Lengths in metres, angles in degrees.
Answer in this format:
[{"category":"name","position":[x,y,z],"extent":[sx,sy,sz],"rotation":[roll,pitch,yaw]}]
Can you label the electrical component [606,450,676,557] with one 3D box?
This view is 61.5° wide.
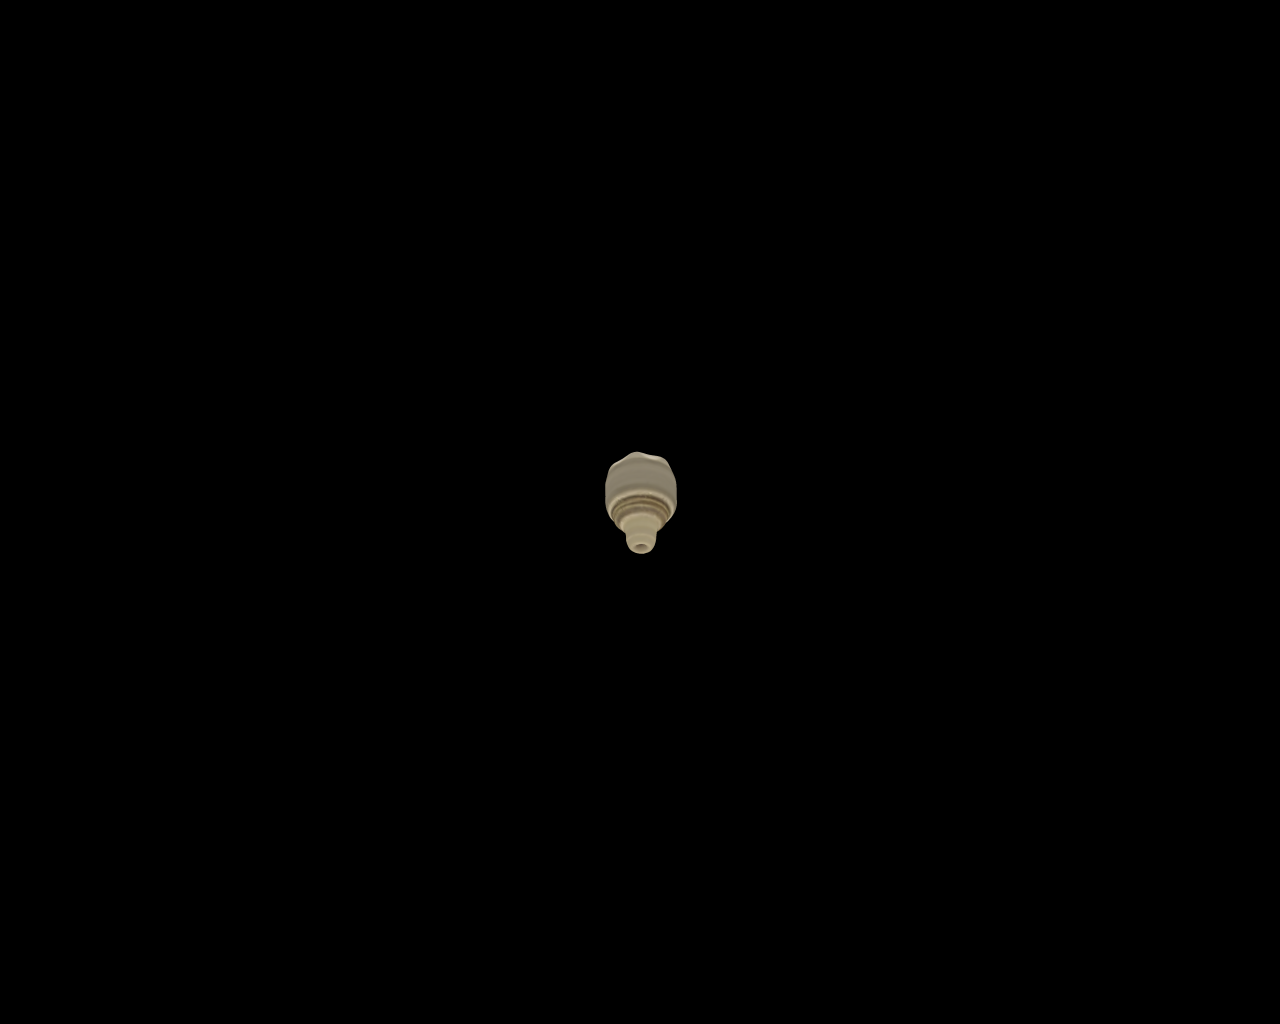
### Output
[{"category":"electrical component","position":[0.001,-0.003,0.650],"extent":[0.043,0.062,0.043],"rotation":[0,-37,0]}]
